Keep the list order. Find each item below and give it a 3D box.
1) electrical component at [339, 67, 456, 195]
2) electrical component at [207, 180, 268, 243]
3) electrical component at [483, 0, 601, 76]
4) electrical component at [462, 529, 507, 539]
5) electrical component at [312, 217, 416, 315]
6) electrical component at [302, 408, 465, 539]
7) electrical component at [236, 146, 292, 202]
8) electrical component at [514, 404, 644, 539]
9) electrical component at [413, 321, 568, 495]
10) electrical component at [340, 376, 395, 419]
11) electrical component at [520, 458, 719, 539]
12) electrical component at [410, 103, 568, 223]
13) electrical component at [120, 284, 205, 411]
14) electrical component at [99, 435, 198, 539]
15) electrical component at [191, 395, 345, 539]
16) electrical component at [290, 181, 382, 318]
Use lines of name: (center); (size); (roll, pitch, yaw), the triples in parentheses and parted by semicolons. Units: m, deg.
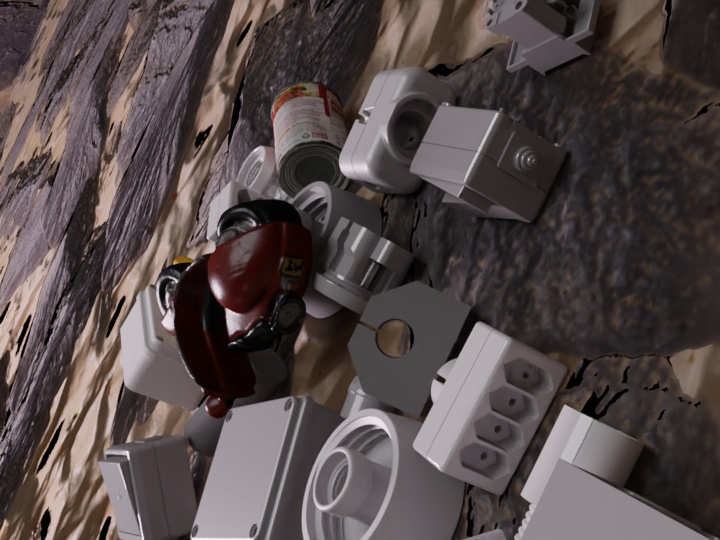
electrical component: (0.032, -0.109, 0.847); (0.059, 0.054, 0.095); (12, 76, 62)
electrical component: (-0.103, -0.027, 0.977); (0.076, 0.083, 0.047); (-42, 33, 35)
electrical component: (0.123, -0.172, 0.733); (0.081, 0.064, 0.042); (-18, 50, 55)
electrical component: (0.051, 0.182, 0.552); (0.047, 0.066, 0.076); (-36, 66, 41)
electrical component: (0.000, 0.000, 0.802); (0.057, 0.058, 0.078); (-61, 32, 0)
electrical component: (0.007, 0.138, 0.664); (0.108, 0.060, 0.108); (-41, 34, 36)
electrical component: (-0.080, -0.082, 1.015); (0.058, 0.057, 0.078); (-50, 30, 24)
electrical component: (0.104, 0.113, 0.535); (0.081, 0.043, 0.043); (-64, 27, -1)
electrical component: (0.067, 0.074, 0.630); (0.083, 0.047, 0.076); (-62, 27, 1)
electrical component: (0.002, 0.104, 0.731); (0.035, 0.035, 0.061); (6, 73, 61)
electrical component: (0.098, 0.191, 0.458); (0.186, 0.060, 0.105); (-64, 27, -2)
electrical component: (0.085, -0.067, 0.708); (0.061, 0.062, 0.096); (-64, 27, -1)
electrical component: (-0.182, 0.072, 1.033); (0.057, 0.078, 0.113); (-57, 28, 19)
electrical component: (-0.178, 0.192, 0.910); (0.062, 0.061, 0.096); (-13, 87, 56)
electrical component: (-0.063, 0.153, 0.776); (0.109, 0.056, 0.108); (-19, 50, 54)
electrical component: (-0.038, -0.021, 0.884); (0.108, 0.060, 0.108); (-41, 34, 36)
